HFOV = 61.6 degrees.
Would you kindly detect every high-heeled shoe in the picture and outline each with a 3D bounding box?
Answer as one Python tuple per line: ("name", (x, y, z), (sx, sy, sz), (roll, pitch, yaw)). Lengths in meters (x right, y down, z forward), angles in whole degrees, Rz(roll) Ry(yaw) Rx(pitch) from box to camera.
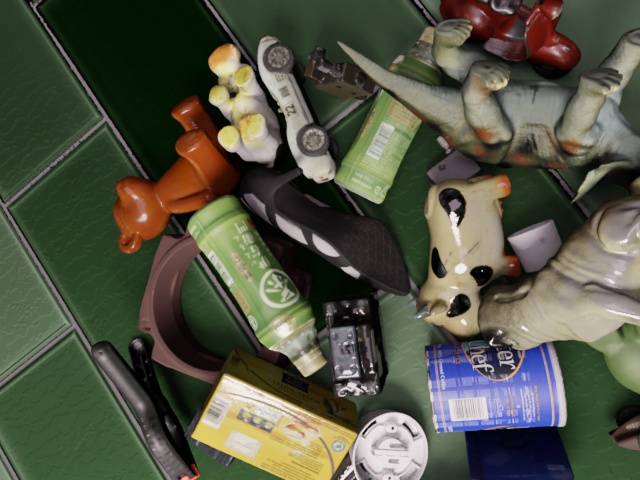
("high-heeled shoe", (-0.001, -0.002, 0.704), (0.248, 0.145, 0.086), (48, 56, -13))

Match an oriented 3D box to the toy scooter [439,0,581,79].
("toy scooter", (0.218, -0.256, 0.614), (0.184, 0.135, 0.075), (34, 97, 12))

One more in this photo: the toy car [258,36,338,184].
("toy car", (-0.030, -0.169, 0.698), (0.056, 0.073, 0.201), (-24, 84, 11))

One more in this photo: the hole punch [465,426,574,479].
("hole punch", (0.225, 0.256, 0.617), (0.142, 0.115, 0.092), (-5, 80, 12))

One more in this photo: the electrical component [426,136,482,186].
("electrical component", (0.167, -0.085, 0.678), (0.063, 0.021, 0.094), (-36, 86, 10))

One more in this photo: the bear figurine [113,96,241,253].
("bear figurine", (-0.210, -0.080, 0.716), (0.196, 0.131, 0.120), (-23, 46, 7))

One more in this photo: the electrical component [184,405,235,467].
("electrical component", (-0.130, 0.249, 0.690), (0.075, 0.119, 0.047), (31, 96, 9))

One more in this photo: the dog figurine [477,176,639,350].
("dog figurine", (0.249, 0.029, 0.541), (0.191, 0.121, 0.172), (-2, 71, 43))

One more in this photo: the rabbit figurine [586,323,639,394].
("rabbit figurine", (0.358, 0.091, 0.588), (0.159, 0.121, 0.170), (14, 107, 15))

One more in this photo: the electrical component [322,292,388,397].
("electrical component", (0.044, 0.123, 0.646), (0.058, 0.134, 0.115), (-10, 85, 12))

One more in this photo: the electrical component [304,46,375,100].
("electrical component", (0.027, -0.209, 0.675), (0.102, 0.078, 0.045), (11, 88, -30))

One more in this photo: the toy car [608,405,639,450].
("toy car", (0.424, 0.195, 0.582), (0.202, 0.089, 0.053), (-10, 88, 14))

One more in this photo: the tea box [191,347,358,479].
("tea box", (-0.051, 0.212, 0.635), (0.169, 0.068, 0.098), (28, 105, -7))

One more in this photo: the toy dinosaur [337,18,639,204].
("toy dinosaur", (0.223, -0.131, 0.596), (0.405, 0.192, 0.131), (17, 55, 21))

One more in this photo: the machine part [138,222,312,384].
("machine part", (-0.125, 0.081, 0.710), (0.201, 0.087, 0.201), (17, 94, 12))

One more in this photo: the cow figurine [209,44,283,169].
("cow figurine", (-0.095, -0.178, 0.713), (0.068, 0.098, 0.167), (-23, 65, 17))

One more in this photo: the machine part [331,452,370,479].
("machine part", (-0.007, 0.274, 0.704), (0.139, 0.039, 0.084), (45, 103, 8))

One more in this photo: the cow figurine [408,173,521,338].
("cow figurine", (0.165, 0.024, 0.640), (0.127, 0.085, 0.194), (-8, 101, 4))
